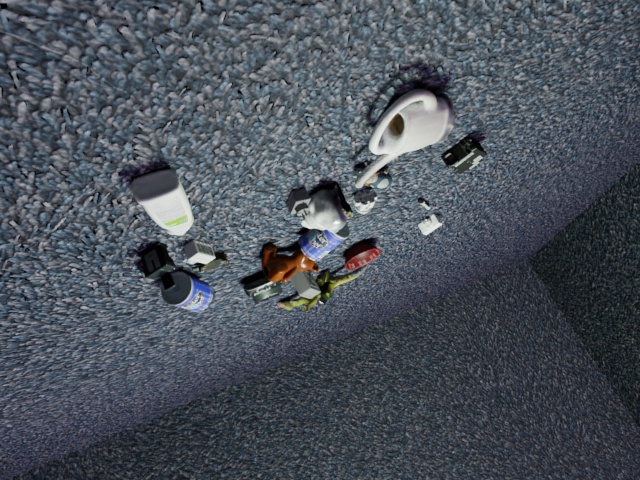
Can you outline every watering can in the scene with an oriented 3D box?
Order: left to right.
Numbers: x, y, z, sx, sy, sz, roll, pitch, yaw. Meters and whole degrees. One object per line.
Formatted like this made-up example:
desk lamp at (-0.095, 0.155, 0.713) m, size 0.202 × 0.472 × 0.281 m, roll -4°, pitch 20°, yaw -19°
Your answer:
watering can at (0.215, -0.264, 1.332) m, size 0.226 × 0.106 × 0.340 m, roll -16°, pitch 155°, yaw -25°

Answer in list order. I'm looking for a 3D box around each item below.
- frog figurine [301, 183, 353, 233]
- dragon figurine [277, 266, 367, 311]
frog figurine at (0.005, -0.076, 1.518) m, size 0.158 × 0.126 × 0.135 m, roll -25°, pitch 126°, yaw 20°
dragon figurine at (0.009, 0.210, 2.230) m, size 0.411 × 0.123 × 0.241 m, roll -22°, pitch 175°, yaw -6°
